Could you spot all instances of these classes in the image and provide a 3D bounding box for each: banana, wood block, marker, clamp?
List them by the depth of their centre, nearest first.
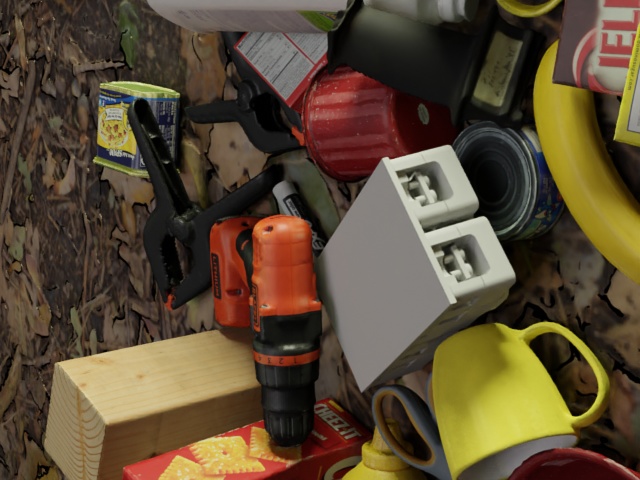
[{"bbox_3d":[0.176,-0.047,0.664,0.070,0.037,0.198,-28,75,50],"label":"banana"},{"bbox_3d":[-0.006,0.001,0.909,0.121,0.020,0.020,60,137,23],"label":"marker"},{"bbox_3d":[-0.055,-0.137,0.929,0.172,0.039,0.120,29,123,38],"label":"clamp"},{"bbox_3d":[-0.122,0.147,0.932,0.090,0.205,0.091,37,124,40],"label":"wood block"},{"bbox_3d":[-0.132,-0.026,1.020,0.165,0.036,0.210,34,129,17],"label":"clamp"}]

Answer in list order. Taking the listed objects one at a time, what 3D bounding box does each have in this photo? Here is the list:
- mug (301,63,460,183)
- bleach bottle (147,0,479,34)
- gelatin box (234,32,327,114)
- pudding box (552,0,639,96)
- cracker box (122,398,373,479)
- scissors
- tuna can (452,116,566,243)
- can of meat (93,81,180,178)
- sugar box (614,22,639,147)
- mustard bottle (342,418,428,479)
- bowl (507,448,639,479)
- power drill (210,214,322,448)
[{"bbox_3d":[0.051,-0.099,0.778,0.082,0.093,0.117,0,61,46],"label":"mug"},{"bbox_3d":[-0.002,-0.184,0.794,0.251,0.102,0.068,11,92,27],"label":"bleach bottle"},{"bbox_3d":[-0.018,-0.155,0.864,0.073,0.030,0.089,-49,58,13],"label":"gelatin box"},{"bbox_3d":[0.188,-0.137,0.610,0.090,0.039,0.113,15,109,26],"label":"pudding box"},{"bbox_3d":[-0.063,0.237,0.872,0.072,0.213,0.164,34,122,40],"label":"cracker box"},{"bbox_3d":[0.121,0.175,0.786,0.202,0.016,0.096,46,109,16],"label":"scissors"},{"bbox_3d":[0.126,-0.041,0.728,0.086,0.033,0.086,12,105,50],"label":"tuna can"},{"bbox_3d":[-0.184,-0.113,1.076,0.102,0.057,0.084,19,109,47],"label":"can of meat"},{"bbox_3d":[0.246,-0.077,0.535,0.176,0.048,0.093,18,112,29],"label":"sugar box"},{"bbox_3d":[0.054,0.236,0.852,0.096,0.058,0.192,12,106,49],"label":"mustard bottle"},{"bbox_3d":[0.188,0.207,0.684,0.162,0.055,0.162,13,107,49],"label":"bowl"},{"bbox_3d":[-0.045,0.060,0.889,0.188,0.057,0.184,-149,57,-69],"label":"power drill"}]
